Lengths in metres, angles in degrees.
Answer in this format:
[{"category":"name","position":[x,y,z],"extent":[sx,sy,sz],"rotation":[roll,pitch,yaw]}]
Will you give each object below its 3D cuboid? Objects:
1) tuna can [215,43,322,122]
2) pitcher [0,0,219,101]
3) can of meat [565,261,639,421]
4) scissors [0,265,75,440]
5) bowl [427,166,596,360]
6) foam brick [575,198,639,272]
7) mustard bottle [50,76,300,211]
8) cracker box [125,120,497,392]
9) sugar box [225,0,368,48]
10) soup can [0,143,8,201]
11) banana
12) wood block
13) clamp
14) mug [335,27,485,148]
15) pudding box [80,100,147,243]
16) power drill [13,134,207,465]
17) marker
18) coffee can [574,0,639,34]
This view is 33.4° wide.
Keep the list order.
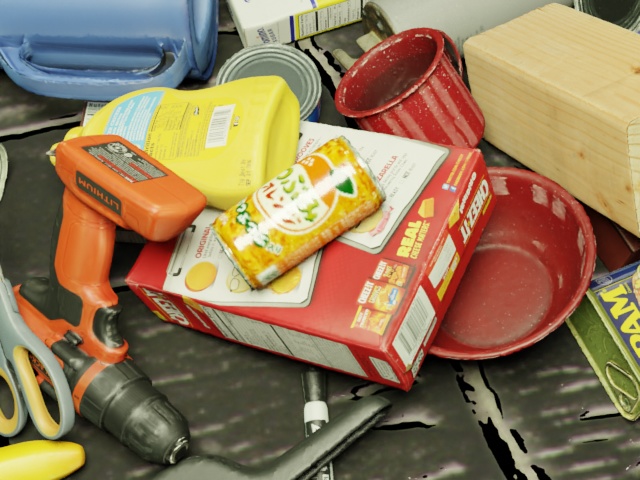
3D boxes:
[{"category":"tuna can","position":[-0.041,-0.116,0.868],"extent":[0.086,0.034,0.086],"rotation":[0,64,1]},{"category":"pitcher","position":[-0.206,-0.187,0.855],"extent":[0.243,0.149,0.145],"rotation":[0,101,5]},{"category":"can of meat","position":[0.236,0.065,0.763],"extent":[0.084,0.057,0.102],"rotation":[-21,66,-12]},{"category":"scissors","position":[-0.231,0.052,0.746],"extent":[0.016,0.096,0.202],"rotation":[-17,75,-53]},{"category":"bowl","position":[0.119,0.026,0.769],"extent":[0.162,0.055,0.162],"rotation":[-11,53,15]},{"category":"foam brick","position":[0.229,-0.021,0.808],"extent":[0.053,0.051,0.078],"rotation":[-25,66,-12]},{"category":"mustard bottle","position":[-0.113,-0.065,0.767],"extent":[0.192,0.058,0.096],"rotation":[-1,64,24]},{"category":"cracker box","position":[-0.005,0.001,0.757],"extent":[0.214,0.072,0.164],"rotation":[12,61,30]},{"category":"sugar box","position":[0.004,-0.229,0.918],"extent":[0.176,0.048,0.093],"rotation":[-19,65,-4]},{"category":"soup can","position":[-0.302,-0.056,0.824],"extent":[0.102,0.068,0.068],"rotation":[14,65,7]},{"category":"banana","position":[-0.251,0.195,0.719],"extent":[0.069,0.037,0.197],"rotation":[44,72,3]},{"category":"wood block","position":[0.198,-0.094,0.769],"extent":[0.090,0.090,0.206],"rotation":[-25,31,-12]},{"category":"clamp","position":[-0.044,0.179,0.709],"extent":[0.210,0.036,0.164],"rotation":[2,64,11]},{"category":"mug","position":[0.076,-0.108,0.809],"extent":[0.093,0.081,0.117],"rotation":[-5,47,43]},{"category":"pudding box","position":[-0.147,-0.054,0.838],"extent":[0.090,0.039,0.113],"rotation":[3,61,4]},{"category":"power drill","position":[-0.139,0.038,0.717],"extent":[0.185,0.188,0.057],"rotation":[34,28,23]},{"category":"marker","position":[-0.001,0.146,0.746],"extent":[0.020,0.020,0.121],"rotation":[-4,64,-1]},{"category":"coffee can","position":[0.289,-0.197,0.843],"extent":[0.140,0.103,0.103],"rotation":[1,62,-22]}]
